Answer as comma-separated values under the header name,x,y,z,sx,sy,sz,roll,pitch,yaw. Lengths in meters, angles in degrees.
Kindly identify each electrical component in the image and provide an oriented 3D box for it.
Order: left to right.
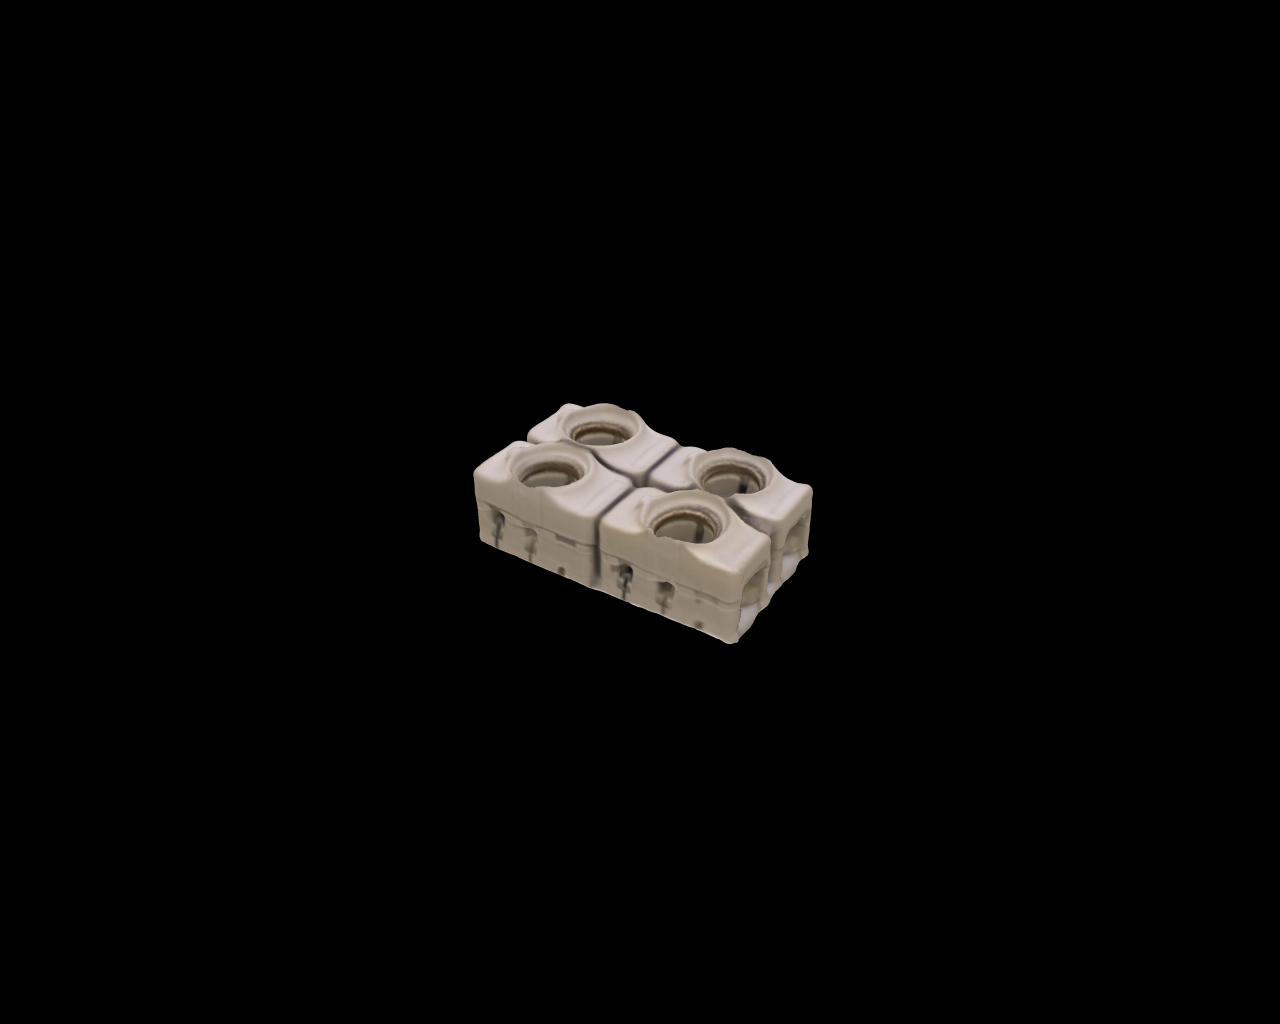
name,x,y,z,sx,sy,sz,roll,pitch,yaw
electrical component,0.001,-0.003,0.650,0.186,0.060,0.106,21,41,26
